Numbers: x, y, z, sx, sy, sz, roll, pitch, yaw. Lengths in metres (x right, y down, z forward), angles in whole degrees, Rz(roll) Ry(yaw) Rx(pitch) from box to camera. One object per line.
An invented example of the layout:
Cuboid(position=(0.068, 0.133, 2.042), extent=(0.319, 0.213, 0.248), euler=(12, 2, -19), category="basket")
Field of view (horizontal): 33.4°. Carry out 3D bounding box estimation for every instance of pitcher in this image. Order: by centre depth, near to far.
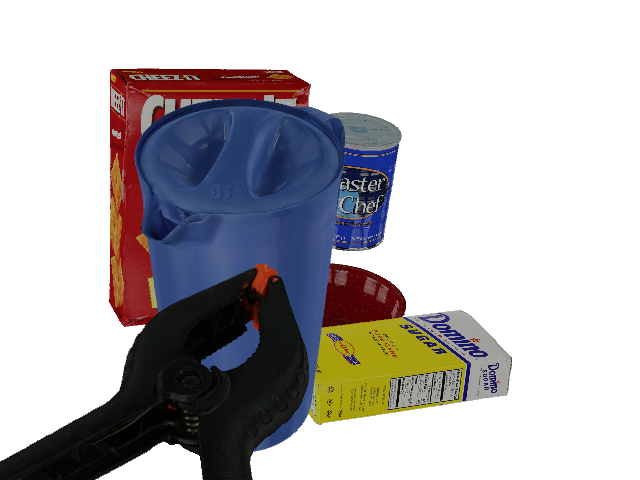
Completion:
Cuboid(position=(-0.049, 0.027, 0.755), extent=(0.149, 0.243, 0.145), euler=(-4, 40, -9), category="pitcher")

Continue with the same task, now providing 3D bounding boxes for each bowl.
Cuboid(position=(0.012, 0.084, 1.181), extent=(0.162, 0.055, 0.162), euler=(4, 25, -2), category="bowl")

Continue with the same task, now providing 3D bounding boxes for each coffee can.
Cuboid(position=(0.038, -0.072, 1.303), extent=(0.102, 0.140, 0.103), euler=(6, 28, -3), category="coffee can")

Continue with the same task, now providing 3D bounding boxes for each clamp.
Cuboid(position=(-0.046, 0.076, 0.436), extent=(0.120, 0.039, 0.171), euler=(25, 48, 18), category="clamp")

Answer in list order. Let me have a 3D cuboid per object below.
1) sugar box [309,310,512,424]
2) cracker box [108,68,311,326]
Cuboid(position=(0.063, 0.104, 0.909), extent=(0.176, 0.048, 0.093), euler=(-8, 27, -19), category="sugar box")
Cuboid(position=(-0.099, -0.039, 0.934), extent=(0.164, 0.214, 0.072), euler=(-3, 20, -22), category="cracker box")
